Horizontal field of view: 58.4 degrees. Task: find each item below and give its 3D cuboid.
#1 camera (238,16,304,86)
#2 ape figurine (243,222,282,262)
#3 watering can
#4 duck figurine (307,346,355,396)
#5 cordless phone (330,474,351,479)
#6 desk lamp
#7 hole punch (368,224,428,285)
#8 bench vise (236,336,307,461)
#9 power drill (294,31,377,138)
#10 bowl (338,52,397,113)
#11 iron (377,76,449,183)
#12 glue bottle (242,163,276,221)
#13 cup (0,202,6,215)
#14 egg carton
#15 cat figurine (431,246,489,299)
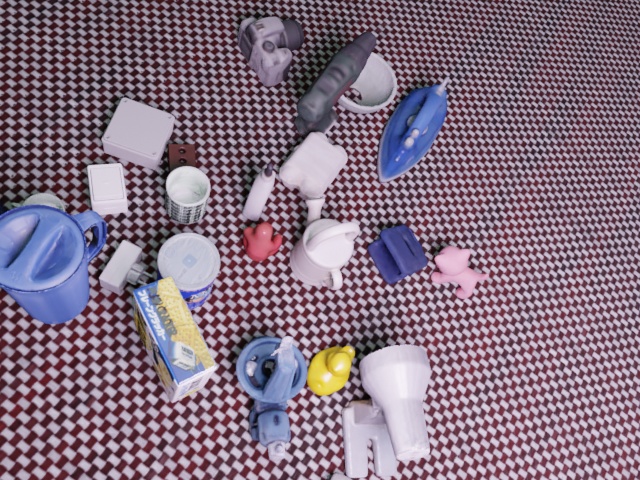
[{"bbox_3d":[-0.095,-0.442,1.283,0.137,0.100,0.143,-26,78,-25],"label":"camera"},{"bbox_3d":[-0.111,-0.004,1.105,0.078,0.092,0.076,32,63,-3],"label":"ape figurine"},{"bbox_3d":[0.008,0.004,1.082,0.101,0.194,0.173,-35,82,-26],"label":"watering can"},{"bbox_3d":[0.026,0.236,1.054,0.077,0.086,0.105,44,63,3],"label":"duck figurine"},{"bbox_3d":[0.083,0.449,0.929,0.147,0.185,0.094,31,63,-3],"label":"cordless phone"},{"bbox_3d":[0.120,0.299,0.986,0.118,0.213,0.203,3,68,-16],"label":"desk lamp"},{"bbox_3d":[0.168,0.021,1.184,0.101,0.091,0.108,-24,77,-24],"label":"hole punch"},{"bbox_3d":[-0.062,0.245,0.947,0.122,0.219,0.207,-18,75,-23],"label":"bench vise"},{"bbox_3d":[0.022,-0.312,1.207,0.075,0.208,0.230,36,63,0],"label":"power drill"},{"bbox_3d":[0.088,-0.354,1.320,0.168,0.074,0.167,6,67,-15],"label":"bowl"},{"bbox_3d":[0.214,-0.251,1.281,0.118,0.141,0.258,32,63,-3],"label":"iron"},{"bbox_3d":[-0.110,-0.103,1.099,0.037,0.173,0.078,23,64,-7],"label":"glue bottle"},{"bbox_3d":[-0.556,-0.017,0.967,0.118,0.095,0.092,12,65,-12],"label":"cup"},{"bbox_3d":[-0.014,-0.158,1.211,0.107,0.069,0.150,35,63,-1],"label":"egg carton"},{"bbox_3d":[0.289,0.057,1.192,0.128,0.117,0.067,28,63,-5],"label":"cat figurine"}]
